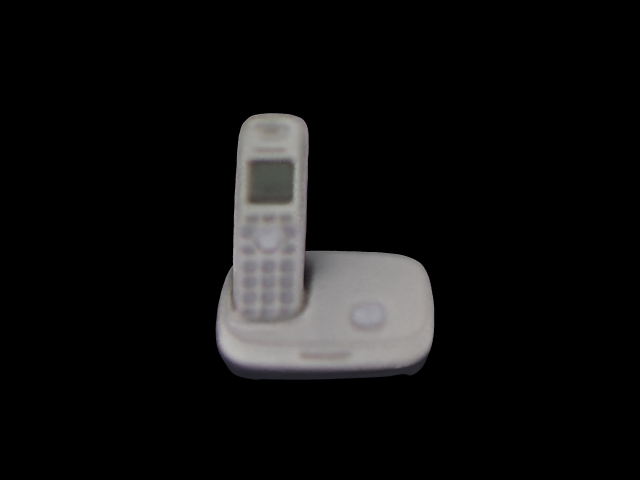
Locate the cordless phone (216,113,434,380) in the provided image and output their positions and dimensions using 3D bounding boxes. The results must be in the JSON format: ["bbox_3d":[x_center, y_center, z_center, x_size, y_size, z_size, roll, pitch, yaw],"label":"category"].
[{"bbox_3d":[0.004,0.001,0.400,0.147,0.185,0.094,0,0,0],"label":"cordless phone"}]
